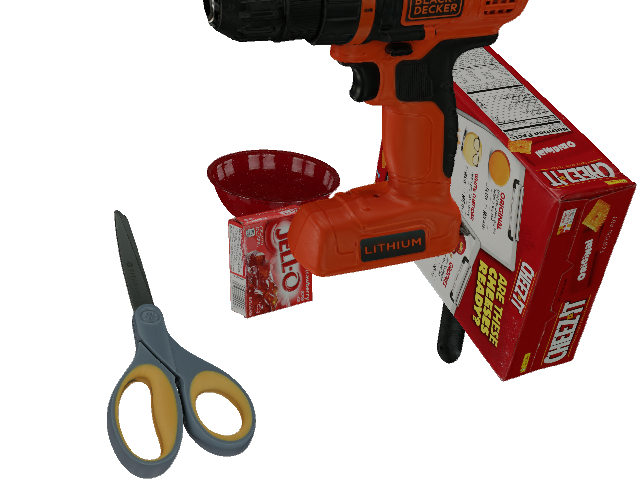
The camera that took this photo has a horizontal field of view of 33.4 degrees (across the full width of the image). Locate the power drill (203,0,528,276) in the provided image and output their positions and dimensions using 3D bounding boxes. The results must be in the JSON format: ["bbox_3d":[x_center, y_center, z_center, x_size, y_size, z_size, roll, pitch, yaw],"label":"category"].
[{"bbox_3d":[0.024,-0.073,0.598,0.184,0.188,0.057,-9,34,-20],"label":"power drill"}]

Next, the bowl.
[{"bbox_3d":[-0.059,-0.057,1.297,0.162,0.055,0.162,4,26,-2],"label":"bowl"}]

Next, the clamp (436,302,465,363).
[{"bbox_3d":[0.138,0.032,1.026,0.039,0.171,0.120,-14,9,44],"label":"clamp"}]

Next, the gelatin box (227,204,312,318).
[{"bbox_3d":[-0.044,0.018,0.952,0.073,0.089,0.030,-13,22,-35],"label":"gelatin box"}]

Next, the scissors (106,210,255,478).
[{"bbox_3d":[-0.088,0.059,0.665,0.096,0.202,0.016,10,-46,-14],"label":"scissors"}]

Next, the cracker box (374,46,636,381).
[{"bbox_3d":[0.121,-0.033,0.776,0.072,0.164,0.214,-13,43,-22],"label":"cracker box"}]
